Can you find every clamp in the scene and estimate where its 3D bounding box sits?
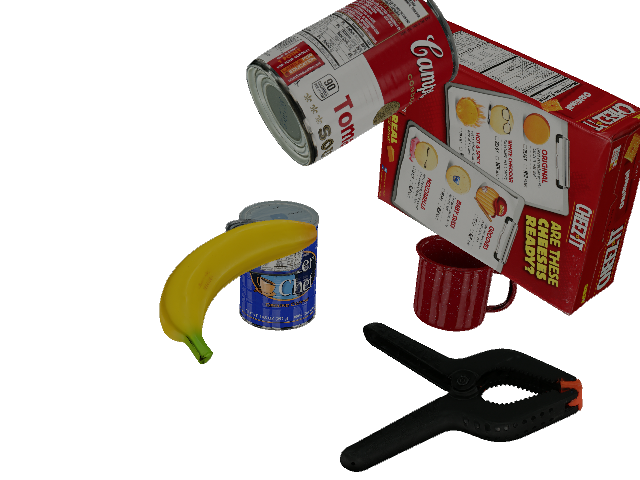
[{"bbox_3d":[0.120,0.142,0.935,0.210,0.036,0.164,3,44,19],"label":"clamp"}]

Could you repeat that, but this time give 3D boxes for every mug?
[{"bbox_3d":[0.160,0.050,1.194,0.117,0.081,0.093,7,24,4],"label":"mug"}]

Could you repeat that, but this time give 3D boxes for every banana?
[{"bbox_3d":[-0.072,0.027,0.836,0.069,0.037,0.197,34,40,5],"label":"banana"}]

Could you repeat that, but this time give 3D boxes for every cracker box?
[{"bbox_3d":[0.148,-0.065,0.862,0.072,0.164,0.214,-29,47,-34],"label":"cracker box"}]

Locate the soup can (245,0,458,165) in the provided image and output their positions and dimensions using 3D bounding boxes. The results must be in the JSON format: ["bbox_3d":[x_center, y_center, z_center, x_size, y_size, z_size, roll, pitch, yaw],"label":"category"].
[{"bbox_3d":[0.017,-0.096,0.604,0.102,0.068,0.069,-32,9,-14],"label":"soup can"}]

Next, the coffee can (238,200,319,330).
[{"bbox_3d":[-0.055,0.032,1.393,0.103,0.140,0.103,1,25,-1],"label":"coffee can"}]

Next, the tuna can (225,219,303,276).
[{"bbox_3d":[-0.060,0.007,1.121,0.086,0.034,0.086,9,18,-3],"label":"tuna can"}]
